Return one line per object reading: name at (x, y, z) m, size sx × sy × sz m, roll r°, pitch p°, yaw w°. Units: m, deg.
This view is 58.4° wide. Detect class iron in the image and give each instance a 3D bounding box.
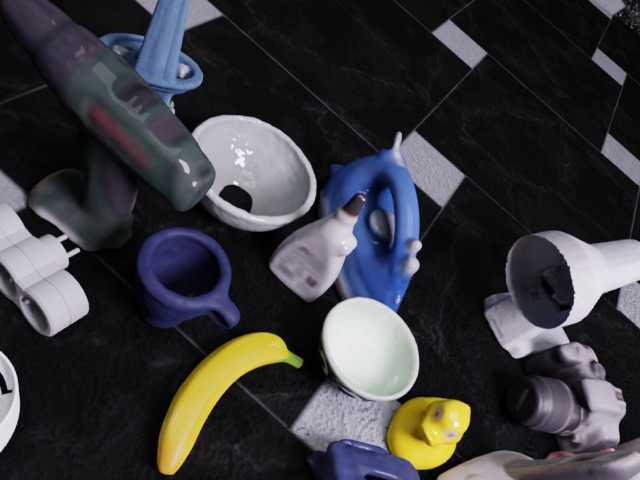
iron at (0.084, -0.011, 0.734) m, size 0.119 × 0.141 × 0.258 m, roll 11°, pitch 52°, yaw -26°

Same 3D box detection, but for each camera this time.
camera at (0.318, 0.201, 0.756) m, size 0.137 × 0.100 × 0.143 m, roll 15°, pitch 50°, yaw -23°

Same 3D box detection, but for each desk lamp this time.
desk lamp at (0.321, 0.070, 0.777) m, size 0.204 × 0.213 × 0.118 m, roll -2°, pitch 58°, yaw -34°

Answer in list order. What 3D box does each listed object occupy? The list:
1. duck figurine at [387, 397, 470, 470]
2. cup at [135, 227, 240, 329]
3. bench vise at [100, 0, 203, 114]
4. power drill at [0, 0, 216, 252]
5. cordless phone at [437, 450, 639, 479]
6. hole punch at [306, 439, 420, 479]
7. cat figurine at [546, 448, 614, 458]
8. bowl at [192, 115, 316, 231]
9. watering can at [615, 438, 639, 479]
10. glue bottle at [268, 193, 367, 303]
duck figurine at (0.135, 0.206, 0.642) m, size 0.105 × 0.086 × 0.077 m, roll -18°, pitch 68°, yaw -40°
cup at (-0.135, 0.056, 0.571) m, size 0.118 × 0.094 × 0.092 m, roll 43°, pitch 45°, yaw 2°
bench vise at (-0.174, -0.188, 0.643) m, size 0.122 × 0.219 × 0.207 m, roll -8°, pitch 62°, yaw -37°
power drill at (-0.216, -0.089, 0.549) m, size 0.230 × 0.208 × 0.076 m, roll 37°, pitch 45°, yaw -3°
cordless phone at (0.224, 0.255, 0.593) m, size 0.148 × 0.184 × 0.094 m, roll -6°, pitch 61°, yaw -36°
hole punch at (0.049, 0.245, 0.552) m, size 0.109 × 0.091 × 0.101 m, roll 21°, pitch 48°, yaw -18°
cat figurine at (0.318, 0.298, 0.670) m, size 0.067 × 0.117 × 0.128 m, roll 42°, pitch 45°, yaw 1°
bowl at (-0.093, -0.070, 0.710) m, size 0.168 × 0.074 × 0.167 m, roll 18°, pitch 49°, yaw -21°
watering can at (0.453, 0.284, 0.715) m, size 0.173 × 0.193 × 0.101 m, roll -13°, pitch 65°, yaw -39°
glue bottle at (0.006, 0.002, 0.650) m, size 0.078 × 0.173 × 0.037 m, roll 42°, pitch 45°, yaw 2°
